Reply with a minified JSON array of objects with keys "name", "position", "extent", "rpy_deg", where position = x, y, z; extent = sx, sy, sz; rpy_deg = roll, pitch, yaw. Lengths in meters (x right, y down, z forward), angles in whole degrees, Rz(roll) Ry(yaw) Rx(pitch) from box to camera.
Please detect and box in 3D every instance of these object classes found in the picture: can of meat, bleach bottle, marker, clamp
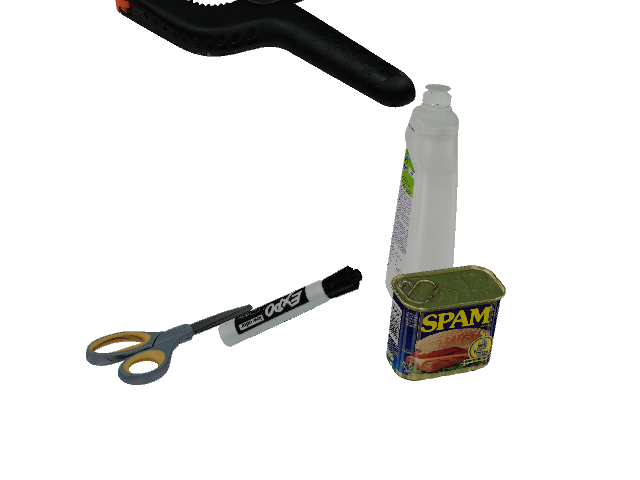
[{"name":"can of meat","position":[0.113,0.077,0.982],"extent":[0.102,0.084,0.057],"rpy_deg":[-7,32,-18]},{"name":"bleach bottle","position":[0.122,-0.048,1.204],"extent":[0.068,0.251,0.102],"rpy_deg":[-1,23,-13]},{"name":"marker","position":[-0.022,0.049,0.801],"extent":[0.121,0.020,0.020],"rpy_deg":[-25,-9,20]},{"name":"clamp","position":[-0.031,-0.149,0.695],"extent":[0.210,0.164,0.036],"rpy_deg":[-1,-37,-1]}]

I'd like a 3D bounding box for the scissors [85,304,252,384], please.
[{"name":"scissors","position":[-0.145,0.109,1.129],"extent":[0.201,0.016,0.096],"rpy_deg":[-10,31,-27]}]
